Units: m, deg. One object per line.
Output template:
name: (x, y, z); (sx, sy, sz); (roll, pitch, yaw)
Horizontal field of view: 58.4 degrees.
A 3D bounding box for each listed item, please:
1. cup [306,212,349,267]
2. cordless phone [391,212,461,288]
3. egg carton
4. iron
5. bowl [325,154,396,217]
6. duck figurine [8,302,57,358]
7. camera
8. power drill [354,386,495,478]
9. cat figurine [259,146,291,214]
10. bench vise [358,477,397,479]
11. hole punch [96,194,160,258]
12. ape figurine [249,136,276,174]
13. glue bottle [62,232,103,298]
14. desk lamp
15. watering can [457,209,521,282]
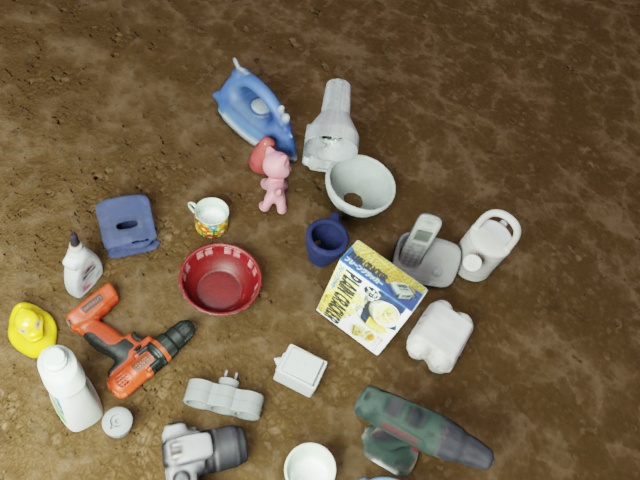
cup: (0.011, 0.004, 1.221); (0.091, 0.095, 0.118); (20, 56, -1)
cordless phone: (0.240, 0.017, 1.216); (0.147, 0.185, 0.094); (11, 57, -7)
egg carton: (0.246, 0.196, 1.175); (0.107, 0.069, 0.150); (33, 57, 8)
iron: (-0.134, -0.310, 1.353); (0.258, 0.141, 0.119); (43, 59, 14)
bowl: (0.087, -0.113, 1.325); (0.167, 0.074, 0.167); (7, 57, -10)
duck figurine: (-0.510, 0.148, 1.004); (0.078, 0.086, 0.104); (-26, 68, -26)
camera: (-0.186, 0.364, 0.941); (0.137, 0.101, 0.143); (-7, 60, -18)
power drill: (0.156, 0.339, 0.979); (0.229, 0.208, 0.076); (28, 56, 5)
cat figurine: (-0.096, -0.140, 1.270); (0.067, 0.117, 0.127); (3, 58, -12)
bench vise: (0.138, 0.454, 0.895); (0.207, 0.219, 0.122); (41, 58, 13)
hole punch: (-0.382, -0.028, 1.144); (0.109, 0.091, 0.101); (-14, 63, -21)
ape figurine: (-0.125, -0.200, 1.316); (0.076, 0.092, 0.077); (-14, 63, -22)
glue bottle: (-0.436, 0.037, 1.040); (0.037, 0.173, 0.078); (25, 56, 3)
desk lamp: (0.021, -0.247, 1.309); (0.118, 0.213, 0.203); (9, 57, -8)
watering can: (0.365, 0.010, 1.247); (0.101, 0.194, 0.173); (21, 56, 0)
